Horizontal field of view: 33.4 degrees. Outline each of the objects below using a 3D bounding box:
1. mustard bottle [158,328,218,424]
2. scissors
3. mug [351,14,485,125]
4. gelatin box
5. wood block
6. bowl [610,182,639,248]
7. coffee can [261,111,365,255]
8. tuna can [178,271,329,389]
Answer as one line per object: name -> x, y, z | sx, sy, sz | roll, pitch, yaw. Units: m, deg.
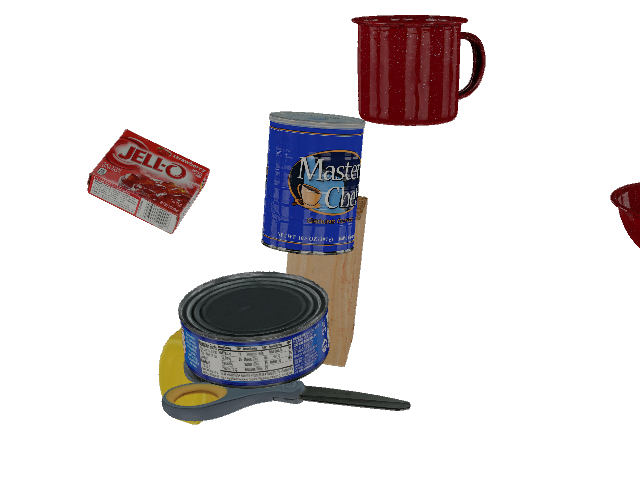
mustard bottle -> -0.092, 0.106, 1.110 | 0.058, 0.096, 0.191 | 12, 26, 25
scissors -> -0.040, 0.125, 0.826 | 0.202, 0.016, 0.096 | 12, 31, 36
mug -> 0.082, -0.140, 0.869 | 0.117, 0.081, 0.093 | -8, 17, -25
gelatin box -> -0.156, -0.055, 0.971 | 0.089, 0.030, 0.073 | 27, 43, 1
wood block -> 0.004, 0.048, 1.391 | 0.090, 0.206, 0.090 | 8, 23, 6
bowl -> 0.361, -0.013, 1.032 | 0.162, 0.055, 0.162 | 0, 18, 0
coffee can -> -0.009, -0.063, 1.148 | 0.103, 0.140, 0.103 | 4, 11, -1
tuna can -> -0.037, 0.050, 0.611 | 0.086, 0.034, 0.086 | -3, 23, 1
